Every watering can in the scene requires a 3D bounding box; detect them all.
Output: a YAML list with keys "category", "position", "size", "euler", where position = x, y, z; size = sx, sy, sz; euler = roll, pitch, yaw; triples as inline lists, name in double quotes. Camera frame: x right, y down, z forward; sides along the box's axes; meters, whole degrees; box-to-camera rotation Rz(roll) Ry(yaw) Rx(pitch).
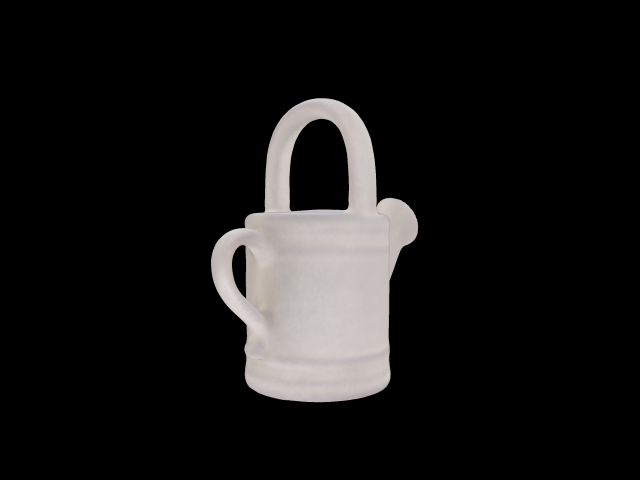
- category: "watering can"
  position: [0.002, 0.001, 0.402]
  size: [0.100, 0.194, 0.173]
  euler: [1, 2, 24]
